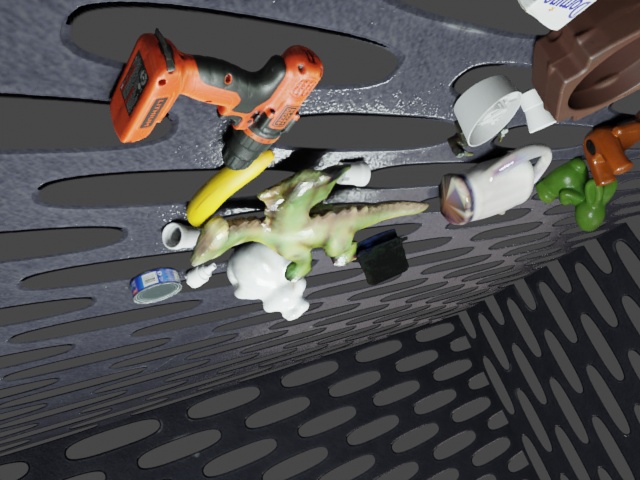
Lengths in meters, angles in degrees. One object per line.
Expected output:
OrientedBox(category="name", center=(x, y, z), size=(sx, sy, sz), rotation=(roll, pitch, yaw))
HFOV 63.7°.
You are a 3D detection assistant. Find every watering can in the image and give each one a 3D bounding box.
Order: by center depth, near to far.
OrientedBox(category="watering can", center=(0.355, -0.094, 1.084), size=(0.225, 0.105, 0.342), rotation=(-20, 160, -6))

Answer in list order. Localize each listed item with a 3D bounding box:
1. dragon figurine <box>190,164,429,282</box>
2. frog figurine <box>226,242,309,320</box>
OrientedBox(category="dragon figurine", center=(0.002, -0.040, 0.792), size=(0.412, 0.124, 0.239), rotation=(-20, 163, -10))
OrientedBox(category="frog figurine", center=(-0.094, 0.075, 0.941), size=(0.137, 0.162, 0.121), rotation=(-24, 158, 5))
